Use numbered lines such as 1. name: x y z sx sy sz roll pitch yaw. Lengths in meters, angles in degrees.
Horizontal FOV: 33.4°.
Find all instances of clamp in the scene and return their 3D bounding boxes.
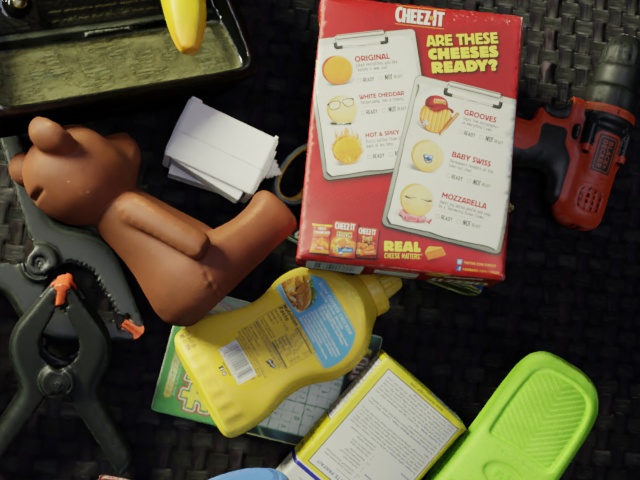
1. clamp: -0.217 0.113 0.847 0.120 0.039 0.171 -7 104 -13
2. clamp: -0.228 0.009 0.872 0.210 0.036 0.164 29 80 -8

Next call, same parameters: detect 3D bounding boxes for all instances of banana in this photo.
1. banana: -0.137 -0.236 0.823 0.069 0.037 0.198 -38 96 -26

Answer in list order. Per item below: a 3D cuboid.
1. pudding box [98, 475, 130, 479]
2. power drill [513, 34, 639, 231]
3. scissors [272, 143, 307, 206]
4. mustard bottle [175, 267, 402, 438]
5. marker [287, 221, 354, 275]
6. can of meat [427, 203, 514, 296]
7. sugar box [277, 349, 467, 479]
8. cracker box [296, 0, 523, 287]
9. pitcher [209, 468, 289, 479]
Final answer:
1. pudding box: -0.134 0.246 0.866 0.113 0.039 0.090 12 84 -7
2. power drill: 0.190 -0.119 0.947 0.187 0.057 0.184 18 82 -8
3. scissors: 0.049 -0.084 0.940 0.201 0.016 0.096 -37 93 -11
4. mustard bottle: -0.016 0.076 0.878 0.191 0.058 0.096 -28 77 -13
5. marker: -0.006 0.001 0.921 0.121 0.020 0.020 30 80 -6
6. can of meat: 0.105 -0.006 0.923 0.102 0.057 0.084 21 84 -7
7. sugar box: 0.029 0.187 0.883 0.093 0.048 0.176 42 92 -6
8. cracker box: 0.071 -0.076 0.860 0.164 0.072 0.213 6 81 -2
9. pitcher: -0.026 0.300 0.809 0.149 0.145 0.243 -23 99 -27
